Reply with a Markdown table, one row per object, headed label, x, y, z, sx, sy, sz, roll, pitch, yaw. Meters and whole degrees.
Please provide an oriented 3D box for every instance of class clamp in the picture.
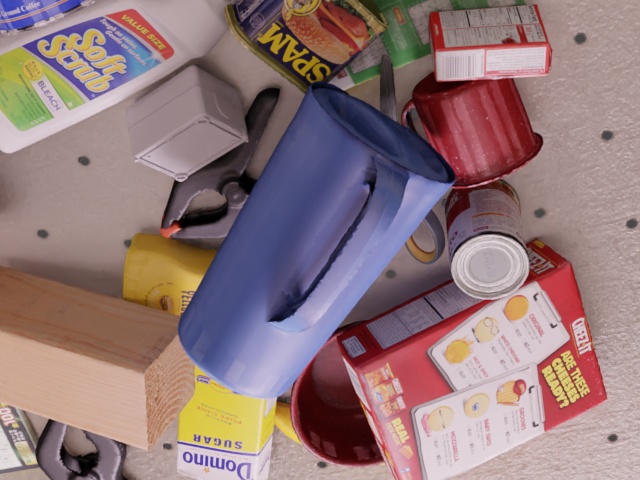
| label | x | y | z | sx | sy | sz | roll | pitch | yaw |
| --- | --- | --- | --- | --- | --- | --- | --- | --- | --- |
| clamp | -0.064 | -0.045 | 0.954 | 0.172 | 0.039 | 0.120 | -37 | 108 | 22 |
| clamp | -0.240 | 0.254 | 1.147 | 0.164 | 0.036 | 0.210 | -1 | 118 | -6 |

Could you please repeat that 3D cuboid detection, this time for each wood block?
| label | x | y | z | sx | sy | sz | roll | pitch | yaw |
| --- | --- | --- | --- | --- | --- | --- | --- | --- | --- |
| wood block | -0.225 | 0.104 | 0.973 | 0.206 | 0.090 | 0.091 | 14 | 124 | 18 |

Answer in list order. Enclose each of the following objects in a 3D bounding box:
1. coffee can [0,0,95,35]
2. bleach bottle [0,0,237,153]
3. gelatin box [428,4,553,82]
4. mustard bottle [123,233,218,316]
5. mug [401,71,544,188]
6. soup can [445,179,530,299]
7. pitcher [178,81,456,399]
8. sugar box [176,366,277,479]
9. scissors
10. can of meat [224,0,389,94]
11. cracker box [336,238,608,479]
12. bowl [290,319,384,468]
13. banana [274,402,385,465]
| label | x | y | z | sx | sy | sz | roll | pitch | yaw |
| --- | --- | --- | --- | --- | --- | --- | --- | --- | --- |
| coffee can | -0.231 | -0.242 | 0.812 | 0.103 | 0.102 | 0.140 | -15 | 118 | 13 |
| bleach bottle | -0.176 | -0.167 | 0.878 | 0.251 | 0.068 | 0.102 | -25 | 112 | 15 |
| gelatin box | 0.131 | -0.154 | 0.834 | 0.089 | 0.073 | 0.030 | -3 | 125 | 4 |
| mustard bottle | -0.086 | 0.052 | 1.001 | 0.191 | 0.058 | 0.096 | 8 | 123 | 0 |
| mug | 0.117 | -0.100 | 0.884 | 0.117 | 0.093 | 0.081 | -3 | 121 | 44 |
| soup can | 0.144 | -0.003 | 0.923 | 0.068 | 0.102 | 0.068 | 2 | 121 | 3 |
| pitcher | -0.011 | 0.010 | 0.840 | 0.145 | 0.149 | 0.243 | 43 | 111 | 25 |
| sugar box | -0.093 | 0.172 | 1.071 | 0.093 | 0.048 | 0.176 | 16 | 120 | 16 |
| scissors | 0.076 | -0.055 | 0.910 | 0.096 | 0.016 | 0.202 | 32 | 139 | 22 |
| can of meat | -0.009 | -0.173 | 0.833 | 0.084 | 0.057 | 0.102 | -40 | 130 | 20 |
| cracker box | 0.139 | 0.117 | 0.977 | 0.213 | 0.072 | 0.164 | -26 | 119 | -7 |
| bowl | 0.042 | 0.137 | 1.026 | 0.162 | 0.055 | 0.162 | -7 | 114 | -15 |
| banana | 0.046 | 0.197 | 1.093 | 0.198 | 0.037 | 0.069 | -1 | 100 | 4 |
